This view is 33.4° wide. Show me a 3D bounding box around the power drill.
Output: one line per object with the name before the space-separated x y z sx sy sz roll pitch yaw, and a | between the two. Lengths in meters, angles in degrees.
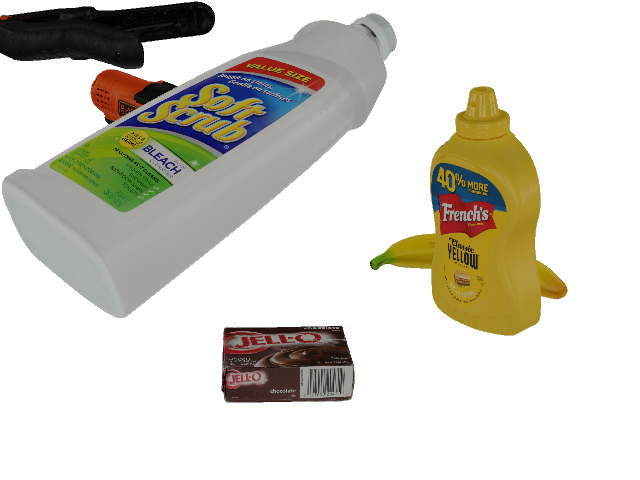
power drill | -0.158 -0.071 1.102 0.185 0.188 0.057 25 35 29

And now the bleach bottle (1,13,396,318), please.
bleach bottle | -0.054 -0.064 0.627 0.103 0.068 0.250 32 59 31

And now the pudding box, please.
pudding box | -0.030 0.108 0.943 0.113 0.039 0.090 1 18 -6

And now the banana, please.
banana | 0.153 0.025 1.094 0.198 0.037 0.069 7 43 12

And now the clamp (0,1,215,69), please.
clamp | -0.167 -0.157 0.798 0.172 0.039 0.120 11 22 29

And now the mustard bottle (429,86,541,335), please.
mustard bottle | 0.128 -0.026 0.838 0.058 0.192 0.096 -20 28 -32
